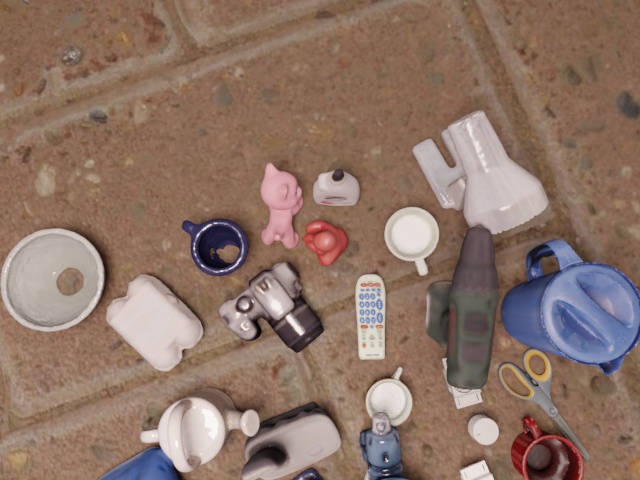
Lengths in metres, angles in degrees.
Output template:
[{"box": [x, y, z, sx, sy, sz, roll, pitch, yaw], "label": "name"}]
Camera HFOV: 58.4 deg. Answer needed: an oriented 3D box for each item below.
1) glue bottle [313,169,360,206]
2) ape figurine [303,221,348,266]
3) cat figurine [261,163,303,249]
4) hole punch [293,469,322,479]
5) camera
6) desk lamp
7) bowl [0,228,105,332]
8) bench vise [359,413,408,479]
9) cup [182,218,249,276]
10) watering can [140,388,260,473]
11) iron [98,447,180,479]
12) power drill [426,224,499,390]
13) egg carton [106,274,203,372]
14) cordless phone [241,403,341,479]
[{"box": [0.026, -0.087, 0.910, 0.078, 0.173, 0.037, -1, 83, 1], "label": "glue bottle"}, {"box": [0.009, 0.003, 0.940, 0.076, 0.092, 0.078, -3, 83, 1], "label": "ape figurine"}, {"box": [-0.065, -0.056, 0.935, 0.067, 0.118, 0.128, 4, 83, 2], "label": "cat figurine"}, {"box": [-0.021, 0.428, 0.888, 0.109, 0.091, 0.101, -37, 84, -4], "label": "hole punch"}, {"box": [-0.070, 0.123, 0.921, 0.143, 0.101, 0.137, -39, 84, -4], "label": "camera"}, {"box": [0.240, -0.103, 0.889, 0.118, 0.213, 0.203, -28, 83, -3], "label": "desk lamp"}, {"box": [-0.426, 0.067, 0.945, 0.167, 0.075, 0.167, 0, 83, 1], "label": "bowl"}, {"box": [0.092, 0.370, 0.829, 0.121, 0.220, 0.207, -25, 83, -2], "label": "bench vise"}, {"box": [-0.169, 0.010, 0.939, 0.117, 0.095, 0.092, 32, 84, 5], "label": "cup"}, {"box": [-0.181, 0.280, 0.856, 0.173, 0.194, 0.101, -30, 83, -3], "label": "watering can"}, {"box": [-0.320, 0.422, 0.867, 0.258, 0.141, 0.118, -30, 83, -3], "label": "iron"}, {"box": [0.214, 0.103, 0.866, 0.075, 0.208, 0.230, 2, 83, 1], "label": "power drill"}, {"box": [-0.269, 0.134, 0.938, 0.150, 0.069, 0.107, 41, 85, 5], "label": "egg carton"}, {"box": [-0.044, 0.315, 0.855, 0.147, 0.185, 0.094, -26, 83, -2], "label": "cordless phone"}]
